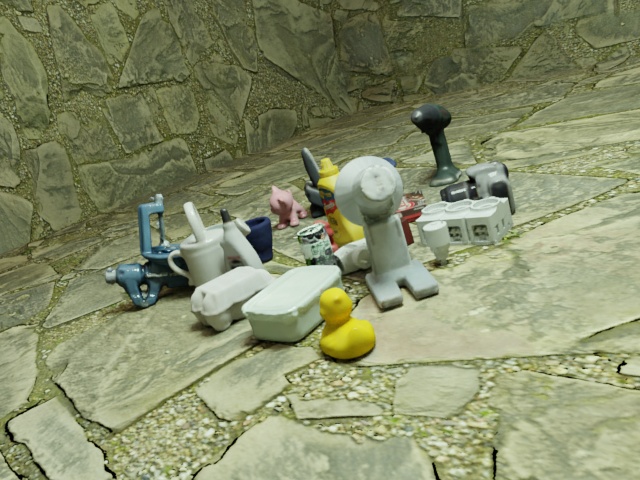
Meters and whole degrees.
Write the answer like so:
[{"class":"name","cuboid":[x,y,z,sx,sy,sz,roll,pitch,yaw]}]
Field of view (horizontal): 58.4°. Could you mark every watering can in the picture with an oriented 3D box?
[{"class":"watering can","cuboid":[-0.232,0.009,1.193,0.173,0.194,0.100,-26,18,-25]}]

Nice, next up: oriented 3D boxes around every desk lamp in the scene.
[{"class":"desk lamp","cuboid":[0.103,-0.028,0.934,0.118,0.214,0.203,-18,17,-2]}]

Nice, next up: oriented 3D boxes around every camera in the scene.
[{"class":"camera","cuboid":[0.312,-0.103,1.158,0.136,0.101,0.143,-14,17,13]}]

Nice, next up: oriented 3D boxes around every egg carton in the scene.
[{"class":"egg carton","cuboid":[-0.156,0.102,1.036,0.151,0.069,0.107,-28,19,-31]}]

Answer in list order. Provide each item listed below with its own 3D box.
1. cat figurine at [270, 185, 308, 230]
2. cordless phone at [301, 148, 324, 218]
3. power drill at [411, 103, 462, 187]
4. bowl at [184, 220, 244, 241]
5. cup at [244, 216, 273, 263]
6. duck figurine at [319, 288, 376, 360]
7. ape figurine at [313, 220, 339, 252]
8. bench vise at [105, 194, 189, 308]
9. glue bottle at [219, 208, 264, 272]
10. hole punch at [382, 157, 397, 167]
[{"class":"cat figurine","cuboid":[-0.092,-0.095,1.521,0.067,0.118,0.128,-12,18,20]},{"class":"cordless phone","cuboid":[-0.007,-0.166,1.544,0.094,0.185,0.147,-19,17,-3]},{"class":"power drill","cuboid":[0.296,-0.249,1.456,0.075,0.209,0.230,-9,19,27]},{"class":"bowl","cuboid":[-0.250,0.014,1.408,0.167,0.075,0.167,-16,17,5]},{"class":"cup","cuboid":[-0.151,0.011,1.280,0.118,0.095,0.091,-29,20,-34]},{"class":"duck figurine","cuboid":[0.029,0.109,0.791,0.078,0.086,0.104,-23,17,-17]},{"class":"ape figurine","cuboid":[0.010,0.004,1.140,0.076,0.092,0.078,-12,17,18]},{"class":"bench vise","cuboid":[-0.363,0.024,1.234,0.208,0.220,0.121,-28,19,-31]},{"class":"glue bottle","cuboid":[-0.163,0.019,1.127,0.078,0.173,0.037,-8,19,29]},{"class":"hole punch","cuboid":[0.158,-0.164,1.533,0.101,0.091,0.108,-20,17,-9]}]
